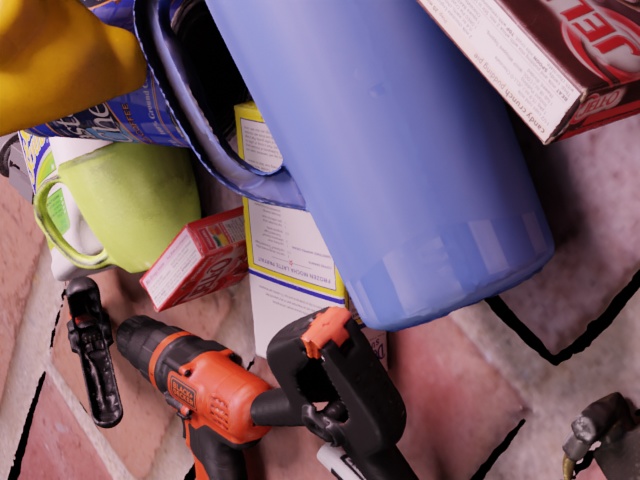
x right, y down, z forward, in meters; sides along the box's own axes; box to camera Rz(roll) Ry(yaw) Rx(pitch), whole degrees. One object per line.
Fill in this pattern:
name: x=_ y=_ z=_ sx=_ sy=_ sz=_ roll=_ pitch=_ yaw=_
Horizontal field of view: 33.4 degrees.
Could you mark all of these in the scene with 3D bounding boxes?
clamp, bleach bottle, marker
clamp: x=0.004 y=0.101 z=0.650 sx=0.165 sy=0.036 sz=0.210 roll=28 pitch=152 yaw=31
clamp: x=-0.188 y=0.088 z=0.883 sx=0.171 sy=0.039 sz=0.120 roll=179 pitch=86 yaw=-78
bleach bottle: x=-0.217 y=-0.099 z=0.876 sx=0.103 sy=0.067 sz=0.251 roll=-31 pitch=77 yaw=56
marker: x=0.043 y=0.182 z=0.720 sx=0.121 sy=0.020 sz=0.020 roll=43 pitch=133 yaw=30

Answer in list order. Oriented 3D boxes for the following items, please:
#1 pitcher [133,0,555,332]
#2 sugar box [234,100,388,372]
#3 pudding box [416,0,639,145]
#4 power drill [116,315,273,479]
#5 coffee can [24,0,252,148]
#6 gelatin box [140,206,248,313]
pitcher: x=0.018 y=-0.076 z=0.558 sx=0.149 sy=0.144 sz=0.243 roll=-23 pitch=90 yaw=56
sugar box: x=-0.004 y=0.001 z=0.684 sx=0.093 sy=0.048 sz=0.176 roll=17 pitch=121 yaw=44
pudding box: x=0.103 y=-0.101 z=0.484 sx=0.113 sy=0.089 sz=0.039 roll=52 pitch=138 yaw=22
power drill: x=-0.102 y=0.164 z=0.850 sx=0.185 sy=0.057 sz=0.188 roll=24 pitch=123 yaw=46
coffee can: x=-0.128 y=-0.115 z=0.703 sx=0.140 sy=0.102 sz=0.103 roll=7 pitch=111 yaw=27
gelatin box: x=-0.075 y=0.012 z=0.746 sx=0.030 sy=0.073 sz=0.089 roll=59 pitch=139 yaw=13
